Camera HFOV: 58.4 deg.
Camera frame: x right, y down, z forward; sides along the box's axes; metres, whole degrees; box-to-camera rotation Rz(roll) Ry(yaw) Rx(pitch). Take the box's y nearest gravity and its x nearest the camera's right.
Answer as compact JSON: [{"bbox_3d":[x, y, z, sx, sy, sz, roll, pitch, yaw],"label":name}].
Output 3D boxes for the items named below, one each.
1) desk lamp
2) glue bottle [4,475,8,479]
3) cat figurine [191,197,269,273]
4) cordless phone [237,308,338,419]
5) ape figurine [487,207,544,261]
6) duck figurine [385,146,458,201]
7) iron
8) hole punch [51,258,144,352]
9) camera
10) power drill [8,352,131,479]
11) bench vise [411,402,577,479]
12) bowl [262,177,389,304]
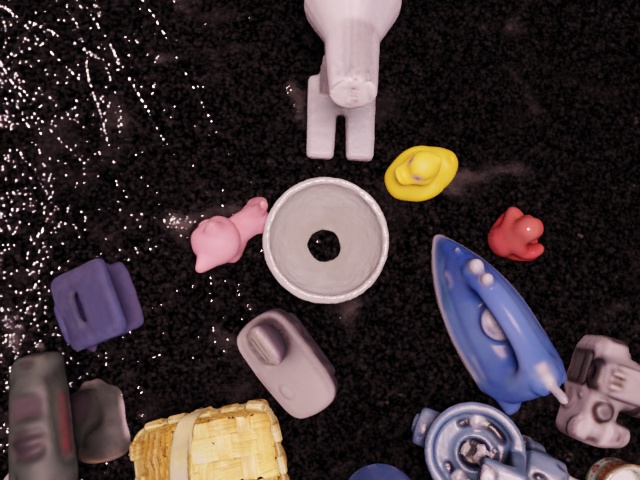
[{"bbox_3d":[0.038,-0.225,0.733,0.118,0.213,0.203,1,84,-1],"label":"desk lamp"},{"bbox_3d":[-0.363,0.315,0.688,0.078,0.173,0.037,34,84,2],"label":"glue bottle"},{"bbox_3d":[-0.117,-0.011,0.755,0.128,0.117,0.067,-36,86,-5],"label":"cat figurine"},{"bbox_3d":[-0.042,0.157,0.706,0.094,0.185,0.147,-41,86,-5],"label":"cordless phone"},{"bbox_3d":[0.273,-0.009,0.778,0.076,0.092,0.078,-11,84,-2],"label":"ape figurine"},{"bbox_3d":[0.144,-0.098,0.787,0.104,0.086,0.077,-20,85,-3],"label":"duck figurine"},{"bbox_3d":[0.228,0.099,0.742,0.118,0.141,0.258,-31,86,-4],"label":"iron"},{"bbox_3d":[-0.299,0.088,0.753,0.101,0.091,0.109,-22,85,-3],"label":"hole punch"},{"bbox_3d":[0.405,0.212,0.756,0.137,0.101,0.143,19,84,1],"label":"camera"},{"bbox_3d":[-0.296,0.244,0.679,0.075,0.208,0.230,-14,85,-3],"label":"power drill"},{"bbox_3d":[0.226,0.262,0.686,0.207,0.219,0.121,3,84,-1],"label":"bench vise"},{"bbox_3d":[0.007,0.003,0.779,0.167,0.074,0.167,0,84,-1],"label":"bowl"}]
